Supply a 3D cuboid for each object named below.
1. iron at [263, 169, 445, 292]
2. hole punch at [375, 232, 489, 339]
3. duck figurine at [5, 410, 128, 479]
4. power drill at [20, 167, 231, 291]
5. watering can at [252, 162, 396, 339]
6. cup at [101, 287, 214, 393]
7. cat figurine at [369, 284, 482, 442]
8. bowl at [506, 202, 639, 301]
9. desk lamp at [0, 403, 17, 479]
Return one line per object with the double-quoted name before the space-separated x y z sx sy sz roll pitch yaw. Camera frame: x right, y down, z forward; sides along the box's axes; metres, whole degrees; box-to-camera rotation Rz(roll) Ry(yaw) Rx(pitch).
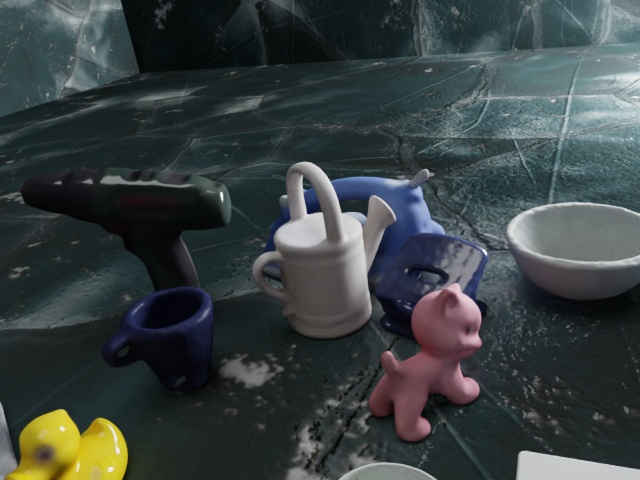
"iron" 0.029 -0.020 0.748 0.257 0.142 0.119 -1 27 14
"hole punch" 0.124 0.052 0.629 0.108 0.091 0.101 14 34 38
"duck figurine" -0.212 0.180 0.474 0.077 0.086 0.105 3 28 23
"power drill" -0.212 0.010 0.682 0.229 0.209 0.075 -8 26 0
"watering can" 0.005 0.002 0.650 0.100 0.194 0.173 13 33 38
"cup" -0.156 0.114 0.581 0.091 0.095 0.118 16 35 41
"cat figurine" 0.100 0.096 0.516 0.128 0.118 0.067 -26 31 -32
"bowl" 0.299 0.021 0.658 0.167 0.075 0.167 -7 26 4
"desk lamp" -0.339 0.132 0.462 0.118 0.214 0.202 -23 29 -28
